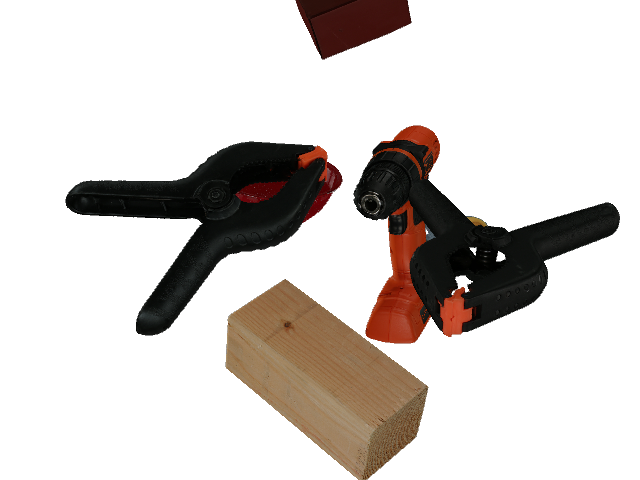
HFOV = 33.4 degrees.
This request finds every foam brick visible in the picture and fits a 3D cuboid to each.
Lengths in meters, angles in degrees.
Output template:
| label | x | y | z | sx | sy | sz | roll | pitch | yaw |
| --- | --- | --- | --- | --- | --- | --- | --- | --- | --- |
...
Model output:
| label | x | y | z | sx | sy | sz | roll | pitch | yaw |
| --- | --- | --- | --- | --- | --- | --- | --- | --- | --- |
| foam brick | 0.023 | -0.184 | 0.812 | 0.078 | 0.053 | 0.051 | -23 | -32 | 0 |

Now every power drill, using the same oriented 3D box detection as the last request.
| label | x | y | z | sx | sy | sz | roll | pitch | yaw |
| --- | --- | --- | --- | --- | --- | --- | --- | --- | --- |
| power drill | 0.074 | -0.001 | 1.008 | 0.057 | 0.188 | 0.184 | 8 | 24 | 19 |

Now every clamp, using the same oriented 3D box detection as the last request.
| label | x | y | z | sx | sy | sz | roll | pitch | yaw |
| --- | --- | --- | --- | --- | --- | --- | --- | --- | --- |
| clamp | 0.112 | 0.006 | 0.771 | 0.165 | 0.036 | 0.209 | 11 | 28 | 25 |
| clamp | -0.078 | -0.024 | 0.697 | 0.171 | 0.120 | 0.039 | -33 | -20 | -23 |

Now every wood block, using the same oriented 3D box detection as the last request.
| label | x | y | z | sx | sy | sz | roll | pitch | yaw |
| --- | --- | --- | --- | --- | --- | --- | --- | --- | --- |
| wood block | 0.003 | 0.145 | 1.131 | 0.206 | 0.090 | 0.090 | 36 | 50 | 28 |

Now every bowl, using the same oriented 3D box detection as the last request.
| label | x | y | z | sx | sy | sz | roll | pitch | yaw |
| --- | --- | --- | --- | --- | --- | --- | --- | --- | --- |
| bowl | -0.056 | -0.059 | 1.309 | 0.162 | 0.055 | 0.162 | 5 | 26 | -3 |

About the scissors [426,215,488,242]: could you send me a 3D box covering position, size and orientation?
| label | x | y | z | sx | sy | sz | roll | pitch | yaw |
| --- | --- | --- | --- | --- | --- | --- | --- | --- | --- |
| scissors | 0.119 | -0.011 | 1.227 | 0.201 | 0.016 | 0.096 | -12 | 40 | -46 |
